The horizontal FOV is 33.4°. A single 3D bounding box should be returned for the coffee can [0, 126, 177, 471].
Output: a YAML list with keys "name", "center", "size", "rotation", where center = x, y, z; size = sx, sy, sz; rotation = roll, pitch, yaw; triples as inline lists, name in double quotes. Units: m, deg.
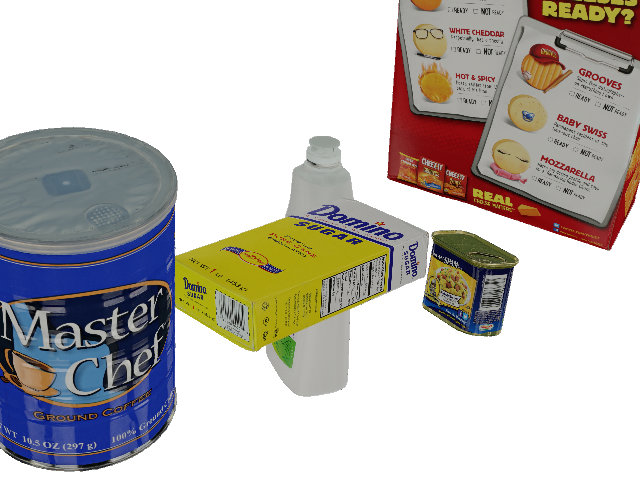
- name: "coffee can"
  center: [-0.123, 0.029, 0.533]
  size: [0.103, 0.140, 0.103]
  rotation: [3, 34, -3]

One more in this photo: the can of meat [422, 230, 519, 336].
- name: "can of meat"
  center: [0.156, 0.045, 1.130]
  size: [0.057, 0.084, 0.102]
  rotation: [-3, 21, -31]

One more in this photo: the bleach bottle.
- name: "bleach bottle"
  center: [-0.006, 0.019, 1.007]
  size: [0.068, 0.251, 0.103]
  rotation: [-8, 30, -20]

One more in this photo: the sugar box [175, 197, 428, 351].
- name: "sugar box"
  center: [-0.012, 0.019, 0.781]
  size: [0.175, 0.048, 0.093]
  rotation: [-24, 36, -38]

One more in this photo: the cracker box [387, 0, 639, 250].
- name: "cracker box"
  center: [0.134, -0.114, 0.675]
  size: [0.164, 0.214, 0.072]
  rotation: [20, 44, 20]
